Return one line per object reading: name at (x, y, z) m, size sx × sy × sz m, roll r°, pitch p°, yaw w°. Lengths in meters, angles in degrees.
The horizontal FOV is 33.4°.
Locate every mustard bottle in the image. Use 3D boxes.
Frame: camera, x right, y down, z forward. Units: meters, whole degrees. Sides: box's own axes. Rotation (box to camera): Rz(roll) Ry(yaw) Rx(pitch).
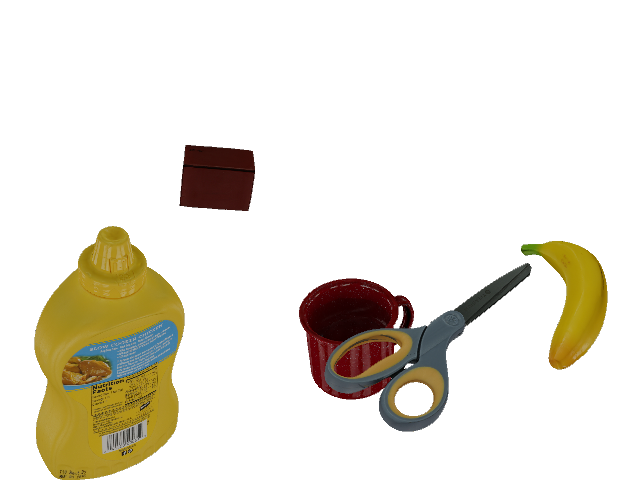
mustard bottle at (-0.135, 0.070, 0.687) m, size 0.096 × 0.192 × 0.058 m, roll -16°, pitch 47°, yaw -29°

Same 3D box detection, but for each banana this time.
banana at (0.238, 0.052, 1.008) m, size 0.070 × 0.037 × 0.197 m, roll -28°, pitch 25°, yaw 17°

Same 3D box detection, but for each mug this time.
mug at (0.039, 0.092, 1.021) m, size 0.117 × 0.081 × 0.093 m, roll -25°, pitch 42°, yaw -23°

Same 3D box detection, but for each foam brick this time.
foam brick at (-0.113, -0.069, 1.167) m, size 0.078 × 0.051 × 0.053 m, roll 4°, pitch 29°, yaw -7°

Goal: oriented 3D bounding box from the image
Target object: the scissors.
scissors at (0.100, 0.078, 0.778) m, size 0.201 × 0.016 × 0.096 m, roll -18°, pitch 50°, yaw -23°
